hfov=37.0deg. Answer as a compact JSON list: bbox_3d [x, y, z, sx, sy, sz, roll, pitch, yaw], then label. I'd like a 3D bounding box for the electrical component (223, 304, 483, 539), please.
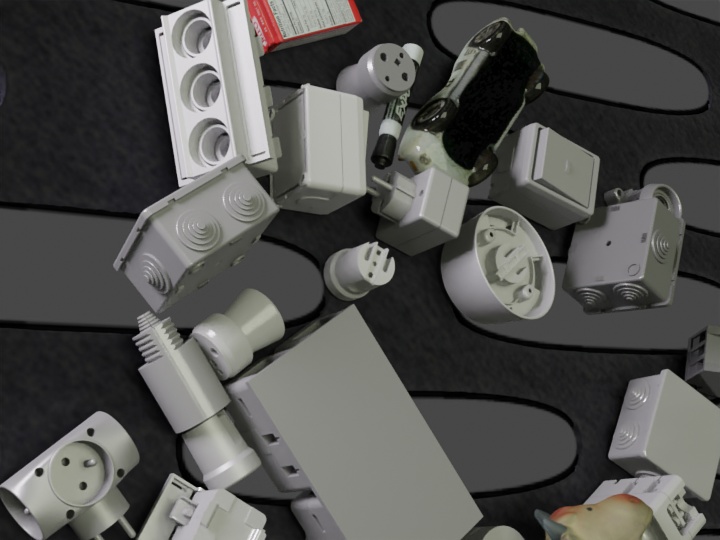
[{"bbox_3d":[-0.008,0.135,0.780,0.105,0.060,0.186,-35,97,-35],"label":"electrical component"}]

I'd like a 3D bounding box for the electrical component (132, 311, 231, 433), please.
[{"bbox_3d":[-0.127,0.065,0.731,0.043,0.043,0.081,-33,96,-35],"label":"electrical component"}]

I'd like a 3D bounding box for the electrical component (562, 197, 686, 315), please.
[{"bbox_3d":[0.233,-0.013,0.957,0.048,0.100,0.099,36,60,-35],"label":"electrical component"}]

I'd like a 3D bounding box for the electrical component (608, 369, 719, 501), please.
[{"bbox_3d":[0.278,0.151,0.971,0.100,0.048,0.099,35,60,-21],"label":"electrical component"}]

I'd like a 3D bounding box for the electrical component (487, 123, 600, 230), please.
[{"bbox_3d":[0.172,-0.081,0.957,0.096,0.061,0.061,23,65,-26],"label":"electrical component"}]

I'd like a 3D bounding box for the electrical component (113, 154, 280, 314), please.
[{"bbox_3d":[-0.111,-0.022,0.734,0.100,0.100,0.048,-36,85,-35],"label":"electrical component"}]

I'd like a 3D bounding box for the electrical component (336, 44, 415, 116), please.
[{"bbox_3d":[0.013,-0.155,0.877,0.045,0.055,0.045,9,72,-31],"label":"electrical component"}]

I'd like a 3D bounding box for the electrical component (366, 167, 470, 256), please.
[{"bbox_3d":[0.035,-0.054,0.857,0.077,0.066,0.047,27,64,-25],"label":"electrical component"}]

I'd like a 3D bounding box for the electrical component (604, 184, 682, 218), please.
[{"bbox_3d":[0.270,-0.054,1.018,0.048,0.055,0.066,-41,101,-34],"label":"electrical component"}]

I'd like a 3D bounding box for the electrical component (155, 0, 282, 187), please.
[{"bbox_3d":[-0.100,-0.127,0.785,0.063,0.079,0.121,7,70,-63],"label":"electrical component"}]

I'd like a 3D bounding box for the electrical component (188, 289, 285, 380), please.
[{"bbox_3d":[-0.088,0.046,0.762,0.055,0.045,0.045,-39,99,-34],"label":"electrical component"}]

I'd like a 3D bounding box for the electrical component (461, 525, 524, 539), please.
[{"bbox_3d":[0.078,0.235,0.800,0.138,0.074,0.052,-22,90,-36],"label":"electrical component"}]

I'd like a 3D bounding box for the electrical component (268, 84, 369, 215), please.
[{"bbox_3d":[-0.031,-0.097,0.828,0.061,0.062,0.096,7,73,-32],"label":"electrical component"}]

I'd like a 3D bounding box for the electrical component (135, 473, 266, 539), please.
[{"bbox_3d":[-0.112,0.203,0.691,0.079,0.063,0.121,37,60,-20],"label":"electrical component"}]

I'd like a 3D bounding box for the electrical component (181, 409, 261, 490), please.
[{"bbox_3d":[-0.096,0.124,0.739,0.040,0.040,0.046,-31,89,-35],"label":"electrical component"}]

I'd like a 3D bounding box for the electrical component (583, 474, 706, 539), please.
[{"bbox_3d":[0.230,0.210,0.898,0.056,0.089,0.050,-36,98,-35],"label":"electrical component"}]

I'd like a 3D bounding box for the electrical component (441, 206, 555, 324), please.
[{"bbox_3d":[0.118,-0.002,0.898,0.099,0.064,0.099,10,72,-31],"label":"electrical component"}]

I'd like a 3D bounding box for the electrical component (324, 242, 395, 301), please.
[{"bbox_3d":[0.000,0.000,0.831,0.040,0.046,0.040,10,72,-31],"label":"electrical component"}]

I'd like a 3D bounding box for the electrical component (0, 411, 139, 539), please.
[{"bbox_3d":[-0.172,0.143,0.679,0.077,0.044,0.079,-39,100,-34],"label":"electrical component"}]
